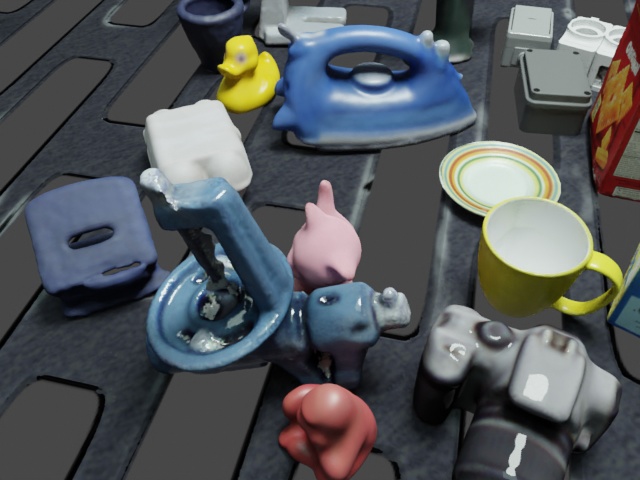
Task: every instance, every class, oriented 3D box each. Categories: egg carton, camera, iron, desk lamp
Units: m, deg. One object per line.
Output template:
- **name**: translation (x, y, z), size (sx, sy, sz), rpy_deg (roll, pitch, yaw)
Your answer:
- **egg carton**: translation (-0.139, -0.097, 0.649), size (0.107, 0.069, 0.150), rpy_deg (-17, 49, -13)
- **camera**: translation (0.131, 0.128, 0.413), size (0.142, 0.101, 0.137), rpy_deg (21, 51, 20)
- **iron**: translation (0.069, -0.196, 0.686), size (0.258, 0.141, 0.118), rpy_deg (-3, 47, -1)
- **desk lamp**: translation (-0.063, -0.405, 0.833), size (0.203, 0.214, 0.118), rpy_deg (2, 47, 3)

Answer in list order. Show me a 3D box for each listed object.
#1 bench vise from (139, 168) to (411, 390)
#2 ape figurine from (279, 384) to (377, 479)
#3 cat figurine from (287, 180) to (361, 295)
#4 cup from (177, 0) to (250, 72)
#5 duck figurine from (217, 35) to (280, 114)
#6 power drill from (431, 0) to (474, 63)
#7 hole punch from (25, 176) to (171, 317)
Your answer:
- **bench vise**: translation (-0.042, 0.027, 0.431), size (0.207, 0.220, 0.121), rpy_deg (-12, 48, -9)
- **ape figurine**: translation (0.005, 0.134, 0.418), size (0.076, 0.092, 0.077), rpy_deg (-8, 48, -5)
- **cat figurine**: translation (0.005, 0.002, 0.522), size (0.067, 0.118, 0.128), rpy_deg (1, 47, 2)
- **cup**: translation (-0.141, -0.298, 0.818), size (0.091, 0.095, 0.118), rpy_deg (31, 55, 27)
- **duck figurine**: translation (-0.098, -0.229, 0.759), size (0.077, 0.086, 0.105), rpy_deg (25, 53, 23)
- **power drill**: translation (0.164, -0.346, 0.776), size (0.230, 0.209, 0.075), rpy_deg (-17, 49, -14)
- **hole punch**: translation (-0.210, 0.004, 0.543), size (0.109, 0.091, 0.101), rpy_deg (-19, 49, -15)
